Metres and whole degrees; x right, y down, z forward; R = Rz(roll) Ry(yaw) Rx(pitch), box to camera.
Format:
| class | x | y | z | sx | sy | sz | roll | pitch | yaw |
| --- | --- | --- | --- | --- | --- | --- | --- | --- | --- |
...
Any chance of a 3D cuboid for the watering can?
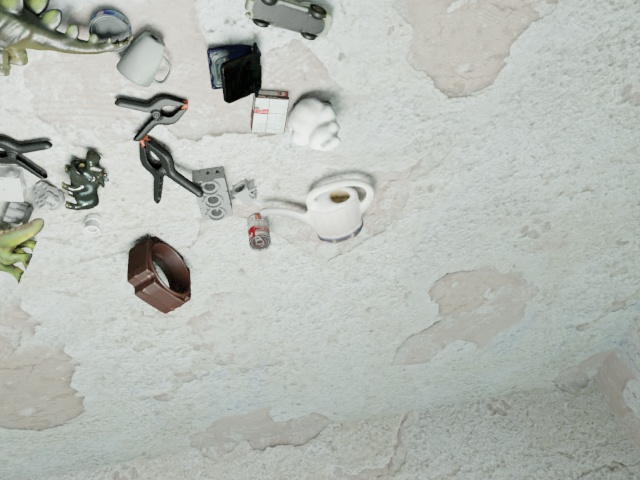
| class | x | y | z | sx | sy | sz | roll | pitch | yaw |
| --- | --- | --- | --- | --- | --- | --- | --- | --- | --- |
| watering can | 0.005 | -0.079 | 1.579 | 0.347 | 0.106 | 0.219 | -17 | 137 | 1 |

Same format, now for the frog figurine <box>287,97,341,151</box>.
| class | x | y | z | sx | sy | sz | roll | pitch | yaw |
| --- | --- | --- | --- | --- | --- | --- | --- | --- | --- |
| frog figurine | -0.016 | -0.287 | 1.322 | 0.136 | 0.163 | 0.120 | -29 | 133 | 16 |

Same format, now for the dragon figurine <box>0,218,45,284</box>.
| class | x | y | z | sx | sy | sz | roll | pitch | yaw |
| --- | --- | --- | --- | --- | --- | --- | --- | --- | --- |
| dragon figurine | -0.912 | 0.003 | 1.412 | 0.241 | 0.125 | 0.403 | 25 | 134 | -24 |
